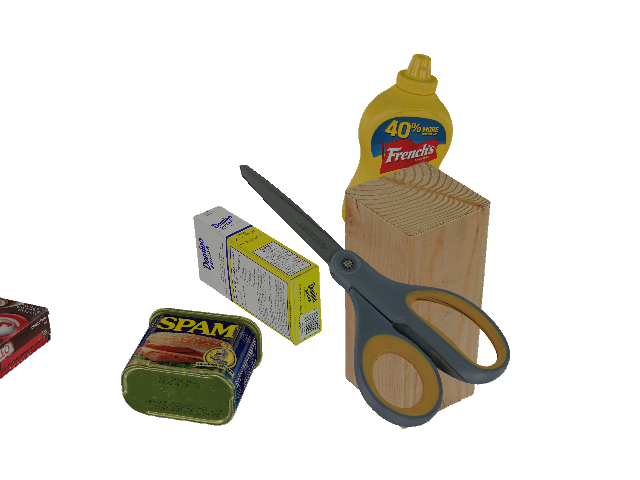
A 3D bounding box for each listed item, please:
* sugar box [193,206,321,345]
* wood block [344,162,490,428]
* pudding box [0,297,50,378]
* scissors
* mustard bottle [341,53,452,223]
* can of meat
[{"bbox_3d":[-0.072,0.036,1.201,0.048,0.093,0.176,-25,41,-31],"label":"sugar box"},{"bbox_3d":[0.082,0.049,0.940,0.090,0.206,0.091,-21,38,-28],"label":"wood block"},{"bbox_3d":[-0.312,0.084,0.948,0.114,0.039,0.090,8,24,20],"label":"pudding box"},{"bbox_3d":[0.011,0.034,0.616,0.202,0.096,0.016,30,-30,14],"label":"scissors"},{"bbox_3d":[0.085,-0.097,1.095,0.096,0.192,0.058,4,27,-13],"label":"mustard bottle"},{"bbox_3d":[-0.108,0.106,0.898,0.102,0.057,0.084,6,30,10],"label":"can of meat"}]
